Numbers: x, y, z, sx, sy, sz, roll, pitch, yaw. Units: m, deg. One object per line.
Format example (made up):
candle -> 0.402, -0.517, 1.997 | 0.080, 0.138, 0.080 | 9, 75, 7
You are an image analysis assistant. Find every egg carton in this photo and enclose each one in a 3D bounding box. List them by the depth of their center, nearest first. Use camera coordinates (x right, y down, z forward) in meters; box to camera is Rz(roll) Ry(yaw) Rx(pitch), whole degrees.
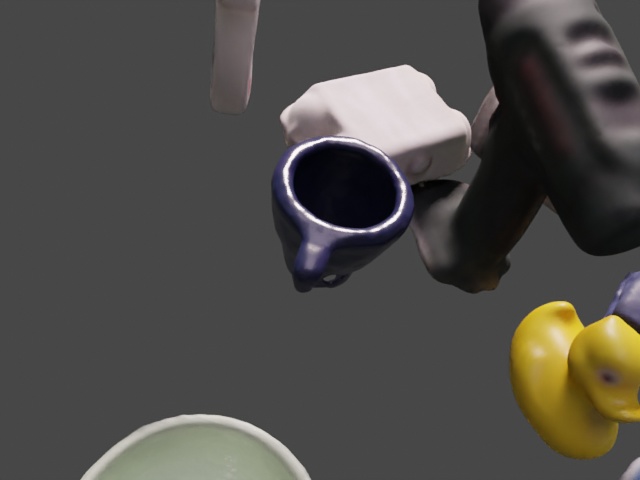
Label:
egg carton -> 0.048, -0.084, 0.473 | 0.151, 0.069, 0.107 | -20, 62, -26

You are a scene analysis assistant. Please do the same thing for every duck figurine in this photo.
duck figurine -> 0.175, 0.081, 0.375 | 0.077, 0.086, 0.104 | 3, 54, -12

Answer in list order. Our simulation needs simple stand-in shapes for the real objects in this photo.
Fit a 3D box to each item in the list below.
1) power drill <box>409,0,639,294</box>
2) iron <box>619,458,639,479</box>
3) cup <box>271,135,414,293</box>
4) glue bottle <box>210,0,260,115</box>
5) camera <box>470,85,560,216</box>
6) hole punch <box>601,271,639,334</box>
power drill -> 0.126, -0.069, 0.394 | 0.076, 0.208, 0.229 | -9, 57, -19
iron -> 0.198, 0.206, 0.254 | 0.118, 0.141, 0.258 | 17, 52, -1
cup -> 0.004, 0.001, 0.383 | 0.091, 0.095, 0.118 | 22, 52, 2
glue bottle -> -0.065, -0.187, 0.453 | 0.037, 0.173, 0.078 | 4, 54, -11
camera -> 0.233, -0.107, 0.516 | 0.143, 0.101, 0.137 | 42, 56, 17
hole punch -> 0.273, 0.060, 0.412 | 0.108, 0.091, 0.101 | 40, 55, 15
